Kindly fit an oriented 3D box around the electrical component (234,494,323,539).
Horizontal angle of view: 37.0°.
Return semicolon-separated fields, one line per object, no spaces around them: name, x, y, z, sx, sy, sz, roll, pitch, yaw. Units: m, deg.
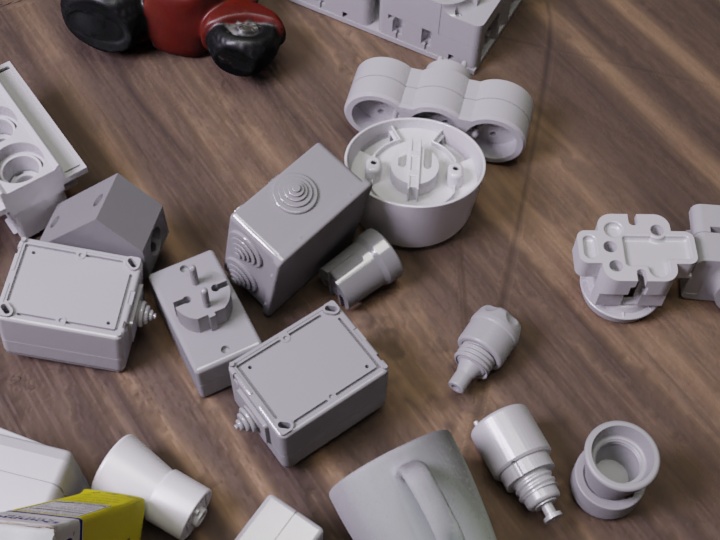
electrical component;-0.040;0.182;0.618;0.077;0.047;0.065;31;61;16

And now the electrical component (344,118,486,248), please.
electrical component;0.038;-0.066;0.767;0.099;0.064;0.099;0;58;-1

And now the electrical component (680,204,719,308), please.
electrical component;0.270;-0.006;0.742;0.089;0.050;0.055;4;57;2

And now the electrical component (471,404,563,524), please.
electrical component;0.100;0.119;0.665;0.040;0.040;0.078;-21;61;-14

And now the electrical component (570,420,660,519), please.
electrical component;0.154;0.123;0.655;0.045;0.055;0.045;1;58;-1

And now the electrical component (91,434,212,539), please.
electrical component;-0.123;0.134;0.651;0.065;0.044;0.044;28;61;10

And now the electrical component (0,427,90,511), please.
electrical component;-0.217;0.129;0.639;0.096;0.061;0.061;12;58;7

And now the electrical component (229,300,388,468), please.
electrical component;-0.037;0.077;0.676;0.096;0.061;0.061;-31;63;-19

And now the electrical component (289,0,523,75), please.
electrical component;0.035;-0.249;0.886;0.186;0.060;0.105;25;60;14

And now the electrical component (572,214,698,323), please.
electrical component;0.182;0.000;0.732;0.078;0.057;0.058;0;58;-1

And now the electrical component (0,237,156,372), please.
electrical component;-0.182;0.027;0.710;0.096;0.061;0.061;10;58;-4

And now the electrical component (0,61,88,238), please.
electrical component;-0.258;-0.086;0.774;0.079;0.063;0.121;-31;63;-19

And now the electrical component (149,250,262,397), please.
electrical component;-0.101;0.025;0.699;0.047;0.075;0.083;-23;61;-15

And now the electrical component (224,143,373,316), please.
electrical component;-0.044;-0.028;0.722;0.048;0.099;0.100;43;66;10

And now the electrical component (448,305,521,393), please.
electrical component;0.079;0.054;0.709;0.035;0.035;0.061;30;64;17

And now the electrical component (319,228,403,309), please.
electrical component;0.000;0.000;0.740;0.046;0.040;0.040;-36;65;-15

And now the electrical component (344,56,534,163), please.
electrical component;0.064;-0.134;0.818;0.138;0.052;0.073;12;58;7
